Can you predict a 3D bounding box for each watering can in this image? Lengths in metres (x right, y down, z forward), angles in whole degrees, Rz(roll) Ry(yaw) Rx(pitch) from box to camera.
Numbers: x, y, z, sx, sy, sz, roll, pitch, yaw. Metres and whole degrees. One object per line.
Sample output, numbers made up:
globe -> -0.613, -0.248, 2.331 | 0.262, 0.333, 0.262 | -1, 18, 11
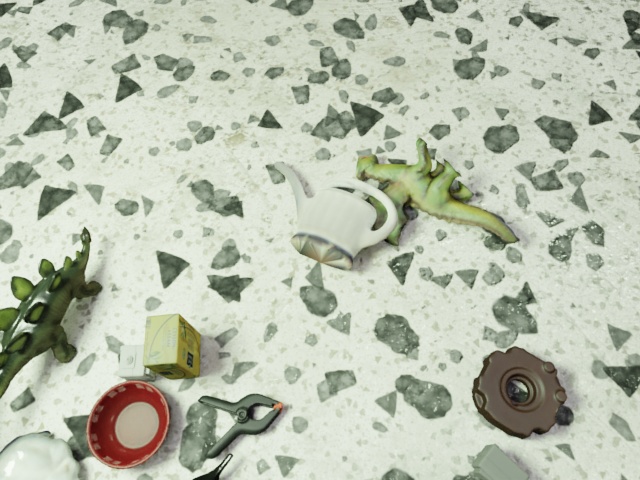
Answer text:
watering can -> 0.004, -0.060, 1.202 | 0.349, 0.102, 0.228 | 20, 67, 21

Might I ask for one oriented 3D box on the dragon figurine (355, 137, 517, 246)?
dragon figurine -> 0.236, -0.082, 1.224 | 0.242, 0.121, 0.416 | -40, 67, 2

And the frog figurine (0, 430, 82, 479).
frog figurine -> -0.522, 0.441, 0.956 | 0.161, 0.119, 0.140 | 28, 49, 25
